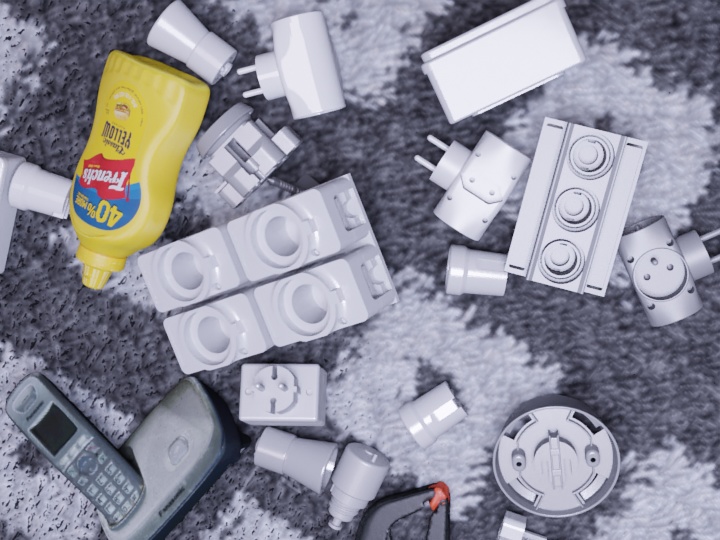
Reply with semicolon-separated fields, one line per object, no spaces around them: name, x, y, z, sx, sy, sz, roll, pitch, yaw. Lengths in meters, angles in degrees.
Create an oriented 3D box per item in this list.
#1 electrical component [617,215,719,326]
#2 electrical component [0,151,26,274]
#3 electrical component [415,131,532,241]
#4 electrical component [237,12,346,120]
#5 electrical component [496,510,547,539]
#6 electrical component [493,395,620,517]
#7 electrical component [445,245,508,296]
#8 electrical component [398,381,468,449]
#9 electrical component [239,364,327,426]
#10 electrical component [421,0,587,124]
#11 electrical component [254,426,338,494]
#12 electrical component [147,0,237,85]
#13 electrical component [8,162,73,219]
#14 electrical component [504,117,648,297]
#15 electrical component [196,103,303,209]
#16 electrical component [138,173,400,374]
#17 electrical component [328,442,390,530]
electrical component;0.249;-0.007;0.837;0.079;0.044;0.077;-24;94;11
electrical component;-0.351;-0.056;0.908;0.109;0.056;0.108;16;100;5
electrical component;0.082;-0.076;0.851;0.079;0.043;0.077;33;101;2
electrical component;-0.058;-0.158;0.858;0.079;0.044;0.077;-13;96;10
electrical component;0.136;0.245;0.884;0.057;0.058;0.078;17;100;8
electrical component;0.157;0.149;0.863;0.099;0.064;0.099;1;98;8
electrical component;0.094;0.002;0.864;0.046;0.040;0.040;6;99;2
electrical component;0.061;0.118;0.885;0.046;0.040;0.040;-35;92;5
electrical component;-0.066;0.099;0.875;0.066;0.076;0.047;0;76;8
electrical component;0.106;-0.157;0.803;0.109;0.108;0.056;-24;97;11
electrical component;-0.056;0.157;0.907;0.065;0.044;0.044;18;100;10
electrical component;-0.133;-0.180;0.868;0.065;0.044;0.044;37;101;-4
electrical component;-0.266;-0.065;0.904;0.046;0.040;0.040;18;100;0
electrical component;0.166;-0.050;0.833;0.079;0.063;0.121;15;100;5
electrical component;-0.094;-0.097;0.866;0.078;0.058;0.057;-44;93;11
electrical component;-0.078;0.008;0.846;0.186;0.060;0.105;-18;96;31
electrical component;-0.005;0.182;0.903;0.040;0.040;0.078;25;101;4
